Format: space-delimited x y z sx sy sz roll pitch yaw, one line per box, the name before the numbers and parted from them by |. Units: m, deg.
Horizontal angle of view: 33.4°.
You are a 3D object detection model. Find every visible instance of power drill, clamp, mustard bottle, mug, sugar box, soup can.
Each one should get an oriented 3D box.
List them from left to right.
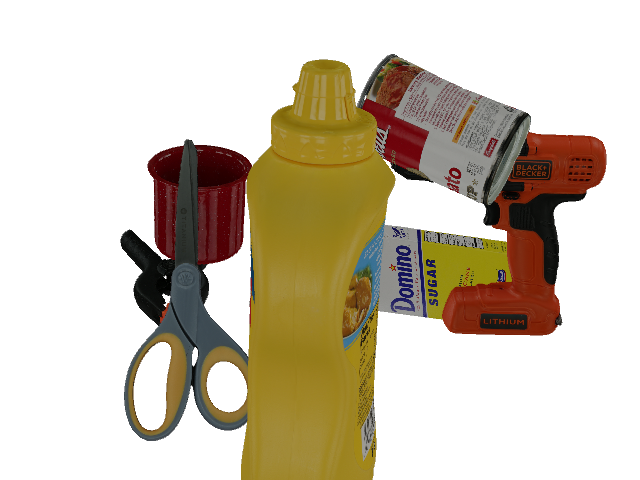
clamp | -0.150 0.034 1.154 0.120 0.039 0.171 -13 38 -7
mug | -0.111 -0.026 0.958 0.093 0.081 0.117 6 29 2
mustard bottle | -0.001 0.021 0.439 0.058 0.192 0.096 8 25 11
soup can | 0.080 -0.074 0.714 0.102 0.068 0.068 26 7 16
sugar box | 0.148 0.041 1.183 0.176 0.093 0.048 6 22 -1
power drill | 0.151 -0.008 0.945 0.184 0.188 0.057 2 26 3

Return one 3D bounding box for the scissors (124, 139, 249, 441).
scissors | -0.073 0.038 0.710 0.096 0.201 0.016 16 -11 -1
